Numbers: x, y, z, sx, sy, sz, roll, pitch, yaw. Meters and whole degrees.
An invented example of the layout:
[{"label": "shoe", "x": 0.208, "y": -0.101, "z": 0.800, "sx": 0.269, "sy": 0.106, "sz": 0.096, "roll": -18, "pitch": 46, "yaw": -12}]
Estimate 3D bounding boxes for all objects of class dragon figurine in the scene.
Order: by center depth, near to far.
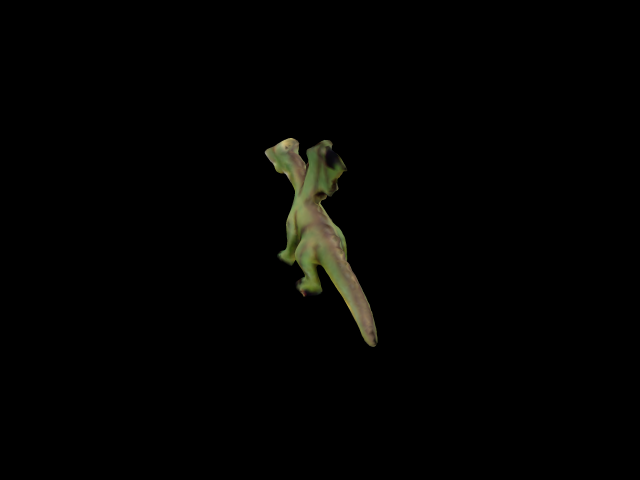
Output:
[{"label": "dragon figurine", "x": 0.003, "y": -0.043, "z": 0.850, "sx": 0.123, "sy": 0.237, "sz": 0.418, "roll": -16, "pitch": 38, "yaw": -21}]
